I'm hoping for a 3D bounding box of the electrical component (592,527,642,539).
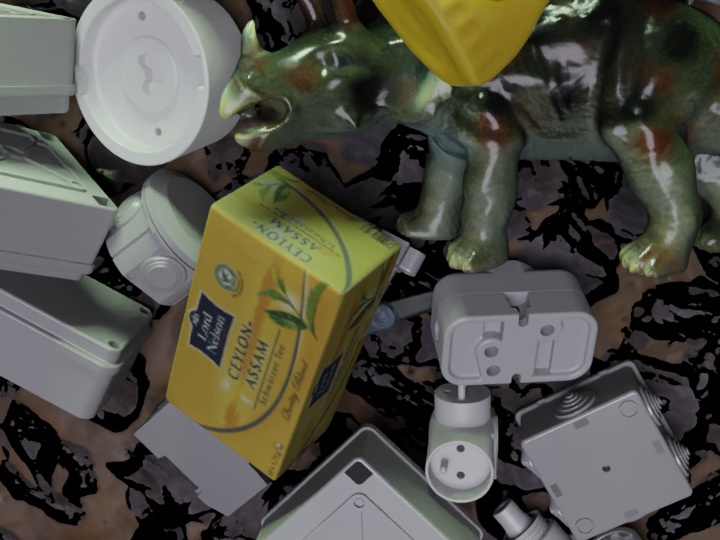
[{"bbox_3d":[0.181,0.213,0.737,0.055,0.055,0.047,-36,103,17],"label":"electrical component"}]

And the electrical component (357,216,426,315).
[{"bbox_3d":[0.000,0.000,0.692,0.066,0.048,0.055,28,84,9],"label":"electrical component"}]

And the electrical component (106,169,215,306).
[{"bbox_3d":[-0.121,-0.021,0.696,0.051,0.080,0.080,-34,100,22],"label":"electrical component"}]

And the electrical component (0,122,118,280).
[{"bbox_3d":[-0.225,-0.049,0.666,0.109,0.109,0.056,43,112,39],"label":"electrical component"}]

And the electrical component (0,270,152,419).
[{"bbox_3d":[-0.207,0.039,0.728,0.113,0.078,0.057,28,112,-1],"label":"electrical component"}]

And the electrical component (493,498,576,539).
[{"bbox_3d":[0.119,0.187,0.744,0.048,0.048,0.062,-42,90,18],"label":"electrical component"}]

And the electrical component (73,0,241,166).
[{"bbox_3d":[-0.118,-0.123,0.667,0.108,0.060,0.108,10,109,29],"label":"electrical component"}]

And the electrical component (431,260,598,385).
[{"bbox_3d":[0.095,0.033,0.680,0.095,0.059,0.053,-2,124,-5],"label":"electrical component"}]

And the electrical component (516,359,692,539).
[{"bbox_3d":[0.162,0.121,0.713,0.100,0.048,0.099,-28,102,15],"label":"electrical component"}]

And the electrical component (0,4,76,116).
[{"bbox_3d":[-0.236,-0.132,0.659,0.113,0.078,0.057,18,109,34],"label":"electrical component"}]

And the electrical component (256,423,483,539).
[{"bbox_3d":[0.005,0.175,0.698,0.109,0.056,0.109,44,108,-6],"label":"electrical component"}]

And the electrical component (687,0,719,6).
[{"bbox_3d":[0.202,-0.188,0.614,0.040,0.040,0.078,23,109,1],"label":"electrical component"}]

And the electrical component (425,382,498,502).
[{"bbox_3d":[0.068,0.099,0.705,0.044,0.077,0.079,1,107,9],"label":"electrical component"}]
